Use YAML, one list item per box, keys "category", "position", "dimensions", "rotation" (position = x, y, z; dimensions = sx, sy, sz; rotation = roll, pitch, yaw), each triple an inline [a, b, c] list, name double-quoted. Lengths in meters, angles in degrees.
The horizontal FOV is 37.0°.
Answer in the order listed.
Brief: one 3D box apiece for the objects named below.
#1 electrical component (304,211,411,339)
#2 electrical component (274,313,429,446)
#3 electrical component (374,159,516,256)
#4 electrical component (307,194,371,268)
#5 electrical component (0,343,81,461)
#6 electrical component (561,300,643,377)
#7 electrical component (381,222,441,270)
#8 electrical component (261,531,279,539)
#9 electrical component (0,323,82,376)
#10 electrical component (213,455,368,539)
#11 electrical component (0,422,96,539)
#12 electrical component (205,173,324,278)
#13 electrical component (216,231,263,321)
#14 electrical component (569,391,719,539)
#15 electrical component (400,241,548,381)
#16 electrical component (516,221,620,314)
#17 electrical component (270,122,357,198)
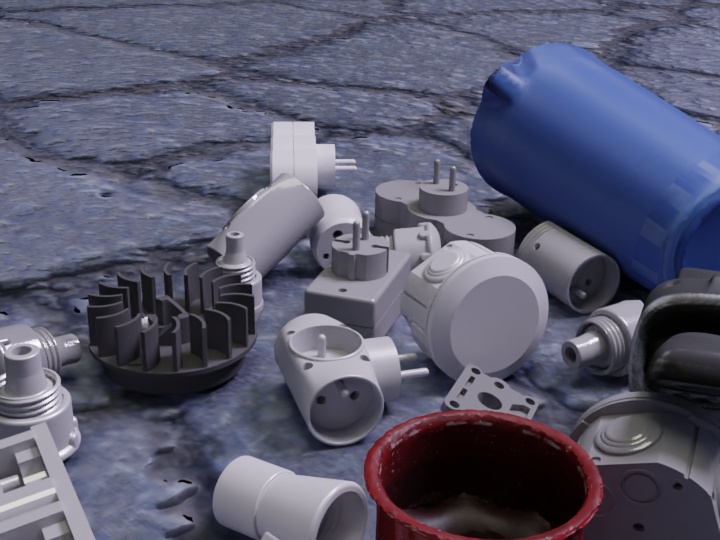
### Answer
- category: "electrical component"
  position: [0.000, 0.000, 0.699]
  dimensions: [0.047, 0.075, 0.083]
  rotation: [9, 25, 16]
- category: "electrical component"
  position: [-0.002, 0.058, 0.607]
  dimensions: [0.079, 0.044, 0.077]
  rotation: [-6, 25, -16]
- category: "electrical component"
  position: [0.062, -0.045, 0.807]
  dimensions: [0.052, 0.073, 0.138]
  rotation: [-14, 28, -31]
- category: "electrical component"
  position: [-0.016, -0.026, 0.796]
  dimensions: [0.045, 0.045, 0.055]
  rotation: [-3, 24, -10]
- category: "electrical component"
  position: [-0.170, 0.069, 0.552]
  dimensions: [0.048, 0.062, 0.048]
  rotation: [1, 24, 0]
- category: "electrical component"
  position: [0.151, 0.044, 0.649]
  dimensions: [0.062, 0.043, 0.043]
  rotation: [-13, 28, -28]
- category: "electrical component"
  position: [0.027, -0.008, 0.759]
  dimensions: [0.062, 0.048, 0.048]
  rotation: [-5, 24, 4]
- category: "electrical component"
  position: [-0.009, 0.152, 0.370]
  dimensions: [0.079, 0.063, 0.121]
  rotation: [-21, 32, -40]
- category: "electrical component"
  position: [-0.190, 0.051, 0.614]
  dimensions: [0.048, 0.048, 0.062]
  rotation: [23, 25, 39]
- category: "electrical component"
  position: [-0.035, 0.110, 0.494]
  dimensions: [0.065, 0.044, 0.044]
  rotation: [12, 26, 34]
- category: "electrical component"
  position: [-0.113, 0.134, 0.367]
  dimensions: [0.062, 0.089, 0.150]
  rotation: [-18, 29, -21]
- category: "electrical component"
  position: [-0.071, -0.024, 0.771]
  dimensions: [0.077, 0.044, 0.079]
  rotation: [-46, 2, -17]
- category: "electrical component"
  position: [-0.081, 0.005, 0.700]
  dimensions: [0.035, 0.061, 0.035]
  rotation: [1, 24, -1]
- category: "electrical component"
  position: [0.128, 0.099, 0.480]
  dimensions: [0.080, 0.080, 0.051]
  rotation: [10, 31, 19]
- category: "electrical component"
  position: [0.068, 0.024, 0.645]
  dimensions: [0.080, 0.080, 0.051]
  rotation: [-10, 21, -23]
- category: "electrical component"
  position: [0.141, -0.005, 0.758]
  dimensions: [0.043, 0.043, 0.081]
  rotation: [-9, 26, -23]
- category: "electrical component"
  position: [-0.040, -0.090, 0.929]
  dimensions: [0.074, 0.052, 0.138]
  rotation: [0, 23, -4]
